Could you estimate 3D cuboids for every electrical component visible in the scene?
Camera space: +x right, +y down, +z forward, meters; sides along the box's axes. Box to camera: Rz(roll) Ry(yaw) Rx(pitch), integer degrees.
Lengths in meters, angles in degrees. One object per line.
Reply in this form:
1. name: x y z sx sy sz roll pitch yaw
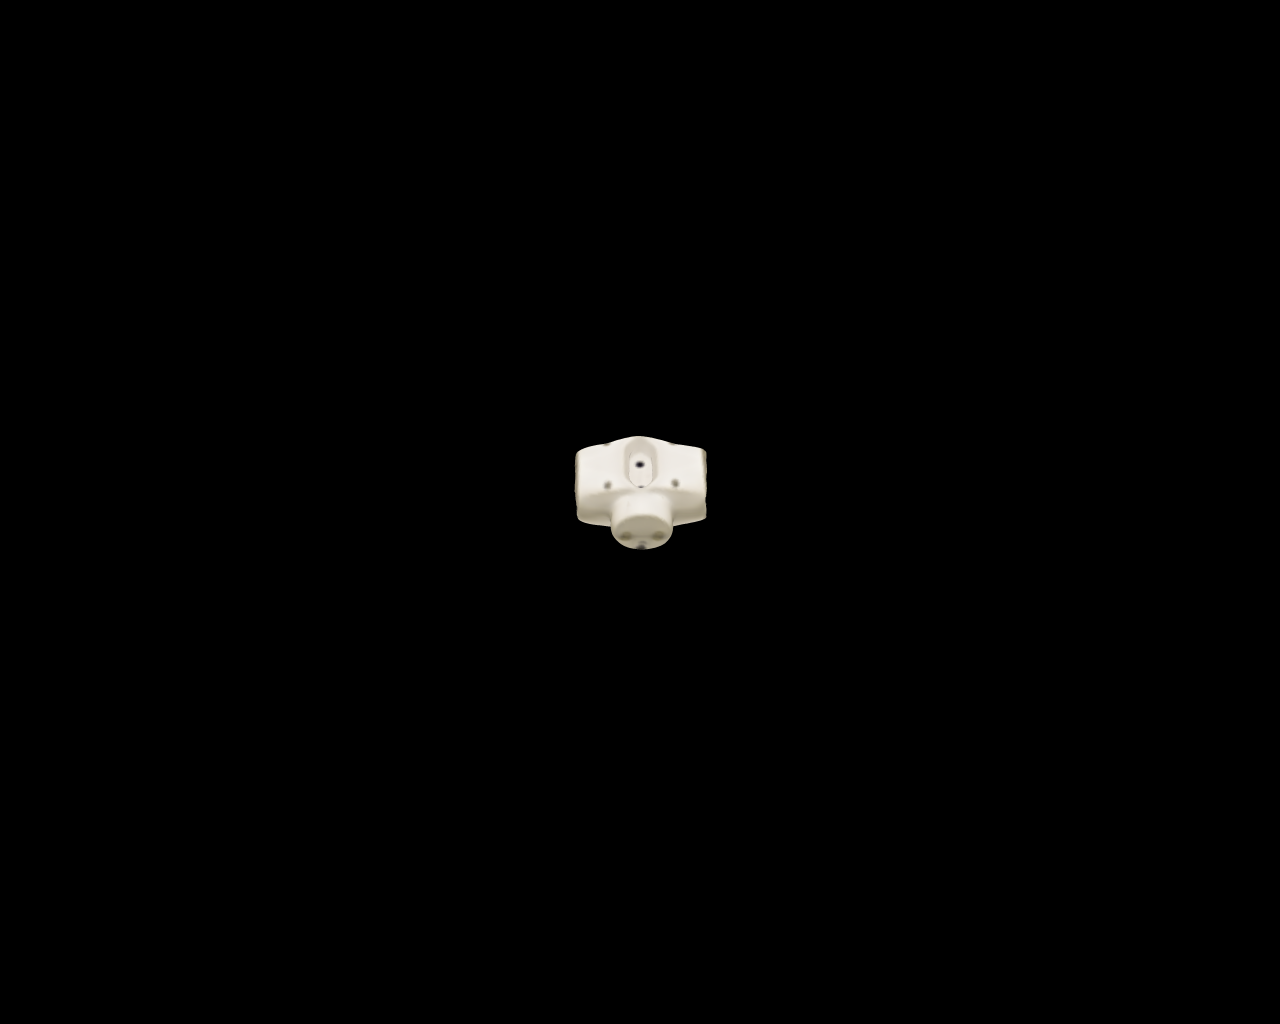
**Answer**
1. electrical component: 0.001 -0.003 0.650 0.077 0.079 0.043 0 -37 0
